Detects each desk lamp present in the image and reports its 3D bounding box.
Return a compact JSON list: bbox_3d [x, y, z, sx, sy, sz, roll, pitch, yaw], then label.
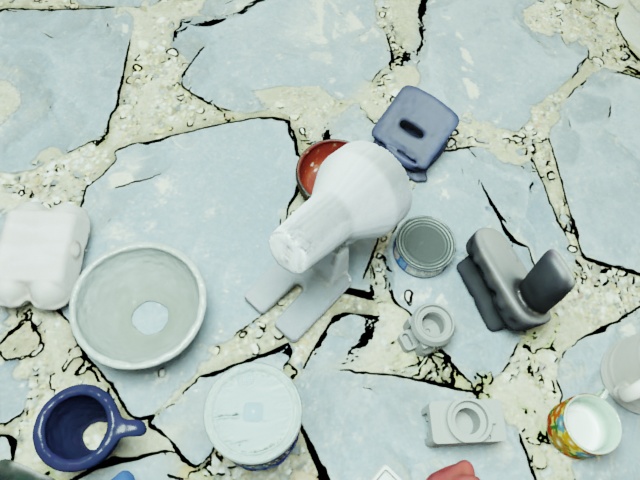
[{"bbox_3d":[0.007,0.003,0.710,0.117,0.213,0.203,39,69,14],"label":"desk lamp"}]

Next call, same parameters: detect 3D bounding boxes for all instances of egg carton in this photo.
[{"bbox_3d":[-0.366,0.020,0.756,0.107,0.069,0.150,2,65,-3],"label":"egg carton"}]

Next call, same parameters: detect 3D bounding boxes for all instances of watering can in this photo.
[{"bbox_3d":[0.435,0.139,0.687,0.100,0.194,0.173,36,68,13],"label":"watering can"}]

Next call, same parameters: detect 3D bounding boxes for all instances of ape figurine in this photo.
[{"bbox_3d":[0.161,0.291,0.654,0.076,0.092,0.078,22,66,6],"label":"ape figurine"}]

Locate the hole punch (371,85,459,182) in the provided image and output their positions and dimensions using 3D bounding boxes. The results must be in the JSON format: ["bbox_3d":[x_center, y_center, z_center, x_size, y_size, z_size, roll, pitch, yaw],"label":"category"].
[{"bbox_3d":[0.141,-0.160,0.861,0.108,0.091,0.101,36,68,12],"label":"hole punch"}]

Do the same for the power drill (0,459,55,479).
[{"bbox_3d":[-0.348,0.259,0.570,0.229,0.208,0.076,20,65,5],"label":"power drill"}]

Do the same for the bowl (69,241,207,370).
[{"bbox_3d":[-0.223,0.090,0.730,0.167,0.075,0.167,2,65,-3],"label":"bowl"}]

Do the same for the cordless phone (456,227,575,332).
[{"bbox_3d":[0.257,0.032,0.729,0.094,0.185,0.147,-23,69,-13],"label":"cordless phone"}]

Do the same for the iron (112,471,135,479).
[{"bbox_3d":[-0.259,0.364,0.564,0.118,0.141,0.259,34,68,12],"label":"iron"}]

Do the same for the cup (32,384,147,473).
[{"bbox_3d":[-0.252,0.220,0.657,0.118,0.095,0.091,1,65,-3],"label":"cup"}]
